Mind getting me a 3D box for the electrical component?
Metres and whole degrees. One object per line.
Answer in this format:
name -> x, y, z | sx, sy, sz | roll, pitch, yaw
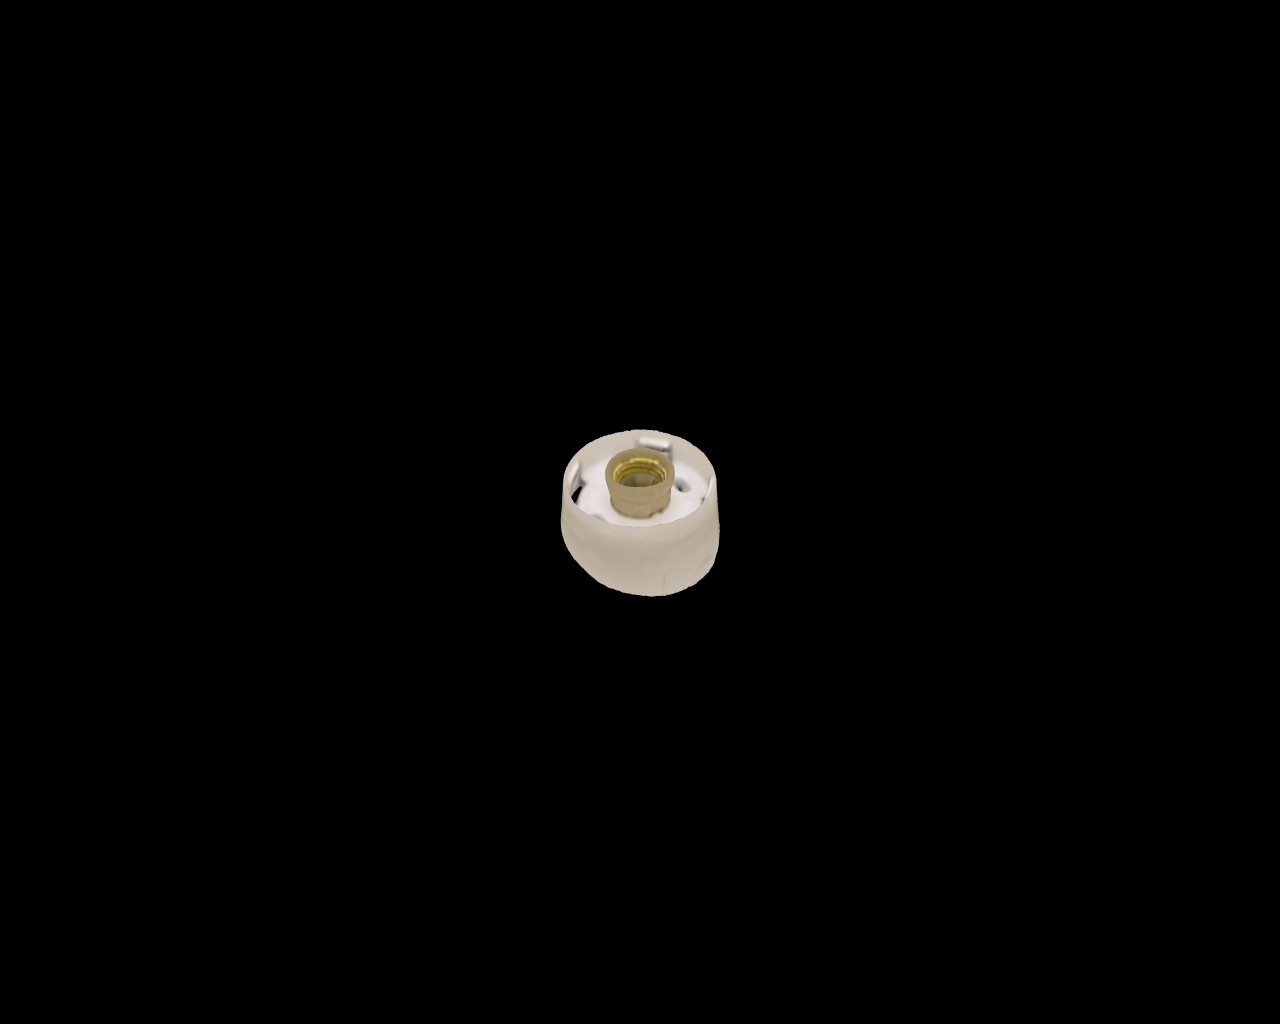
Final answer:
electrical component -> 0.001, -0.003, 0.650 | 0.099, 0.064, 0.099 | 0, 43, 0
